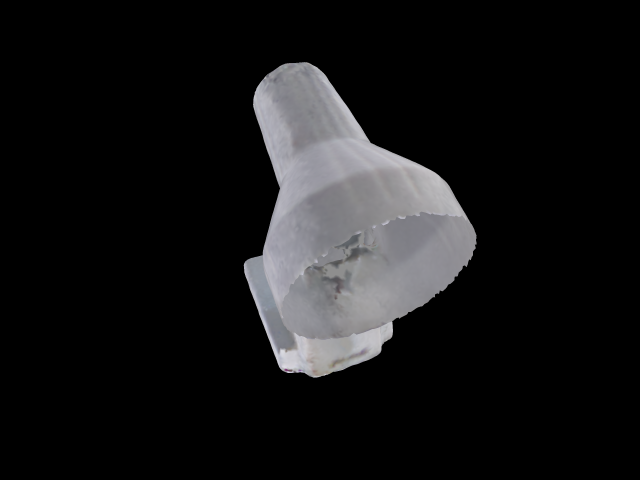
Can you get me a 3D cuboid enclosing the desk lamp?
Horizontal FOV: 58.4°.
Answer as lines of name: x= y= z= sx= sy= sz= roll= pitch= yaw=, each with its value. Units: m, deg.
desk lamp: x=0.004 y=0.001 z=0.400 sx=0.118 sy=0.214 sz=0.202 roll=-14 pitch=42 yaw=-16
